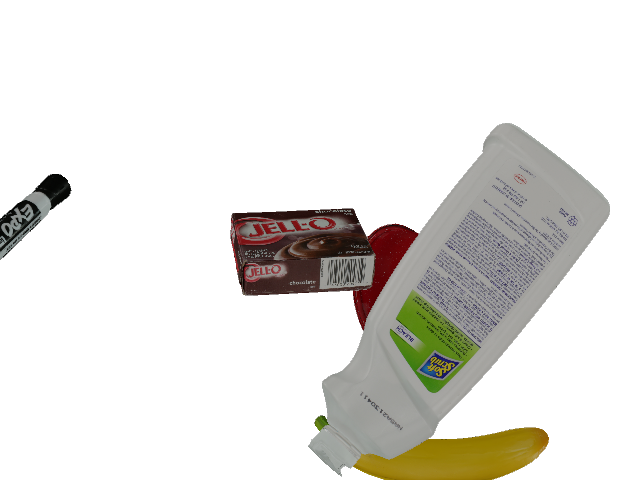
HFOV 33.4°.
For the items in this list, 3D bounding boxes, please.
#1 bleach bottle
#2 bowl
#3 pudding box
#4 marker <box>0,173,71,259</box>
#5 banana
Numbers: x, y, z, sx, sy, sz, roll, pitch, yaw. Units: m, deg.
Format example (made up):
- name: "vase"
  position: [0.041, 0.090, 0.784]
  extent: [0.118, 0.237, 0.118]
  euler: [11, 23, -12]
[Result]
- name: "bleach bottle"
  position: [0.078, 0.046, 0.711]
  extent: [0.102, 0.250, 0.068]
  euler: [40, -10, 10]
- name: "bowl"
  position: [0.110, 0.057, 1.186]
  extent: [0.055, 0.162, 0.161]
  euler: [-12, -9, 44]
- name: "pudding box"
  position: [-0.017, 0.008, 0.912]
  extent: [0.113, 0.039, 0.090]
  euler: [-1, 28, -11]
- name: "marker"
  position: [-0.188, -0.008, 0.654]
  extent: [0.020, 0.020, 0.121]
  euler: [0, 30, 21]
- name: "banana"
  position: [0.095, 0.170, 0.868]
  extent: [0.197, 0.037, 0.069]
  euler: [6, 37, -4]
